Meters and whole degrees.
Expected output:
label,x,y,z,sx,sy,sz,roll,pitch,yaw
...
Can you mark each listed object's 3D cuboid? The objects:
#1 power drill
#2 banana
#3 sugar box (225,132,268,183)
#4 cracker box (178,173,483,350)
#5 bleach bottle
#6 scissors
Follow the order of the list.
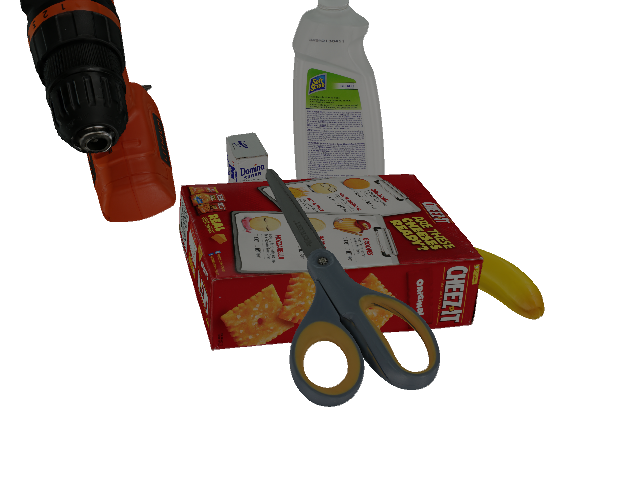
label,x,y,z,sx,sy,sz,roll,pitch,yaw
power drill,-0.136,-0.091,0.668,0.057,0.184,0.187,-13,-31,-4
banana,0.143,0.034,1.036,0.198,0.037,0.069,15,44,40
sugar box,-0.089,-0.037,1.332,0.048,0.176,0.093,-9,24,-10
cracker box,0.001,0.013,0.874,0.213,0.072,0.164,-3,29,-15
bleach bottle,0.022,-0.140,1.106,0.102,0.251,0.068,0,31,0
scissors,-0.009,0.030,0.666,0.096,0.016,0.202,-31,54,-24
